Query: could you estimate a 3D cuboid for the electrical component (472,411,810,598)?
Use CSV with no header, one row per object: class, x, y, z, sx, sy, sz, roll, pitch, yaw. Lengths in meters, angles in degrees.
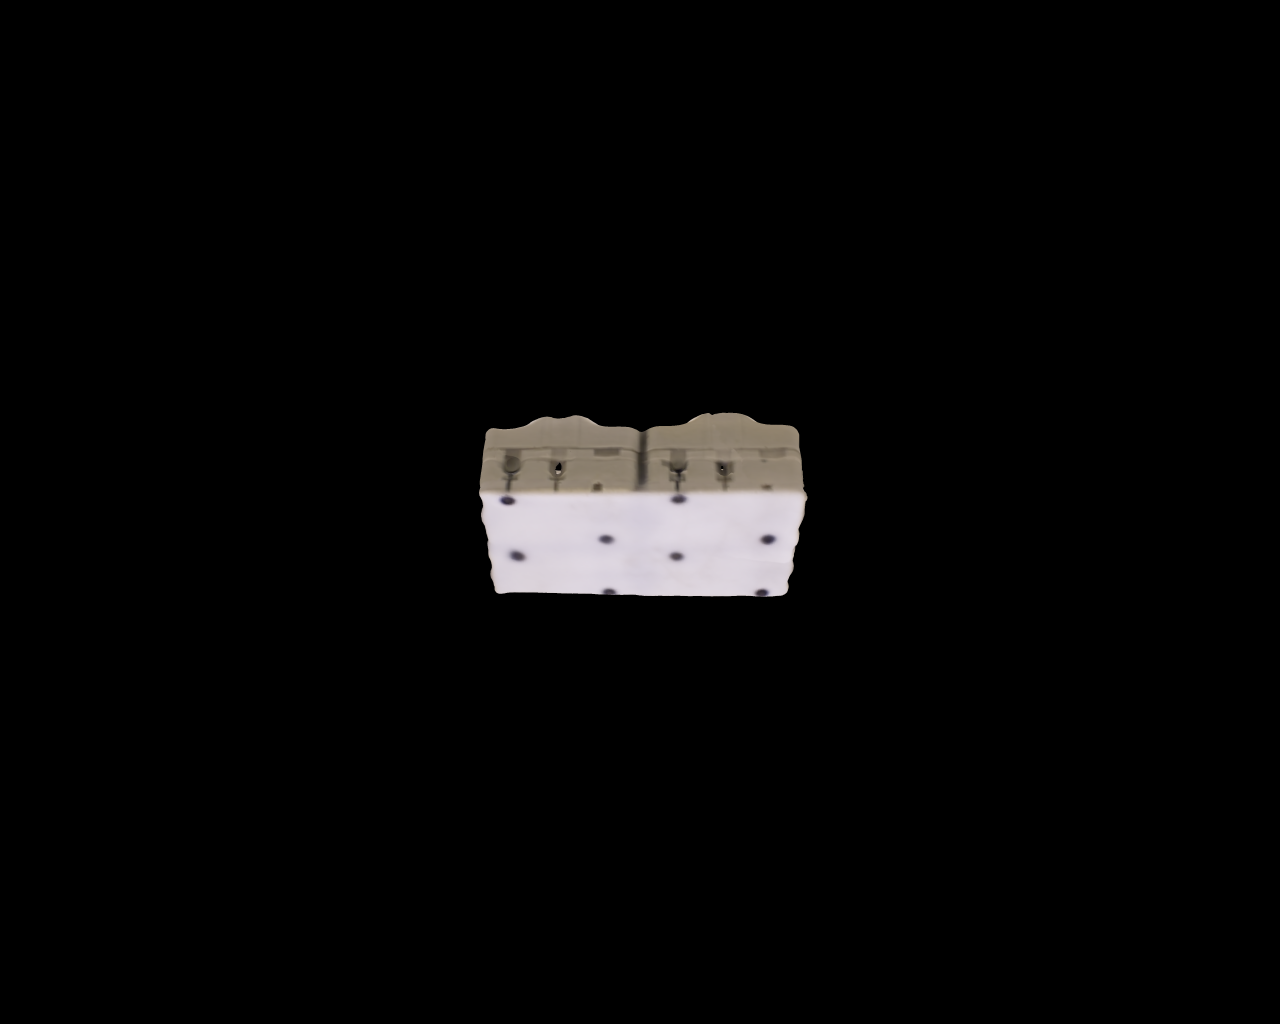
electrical component,0.001,-0.003,0.650,0.186,0.060,0.105,0,-39,0
